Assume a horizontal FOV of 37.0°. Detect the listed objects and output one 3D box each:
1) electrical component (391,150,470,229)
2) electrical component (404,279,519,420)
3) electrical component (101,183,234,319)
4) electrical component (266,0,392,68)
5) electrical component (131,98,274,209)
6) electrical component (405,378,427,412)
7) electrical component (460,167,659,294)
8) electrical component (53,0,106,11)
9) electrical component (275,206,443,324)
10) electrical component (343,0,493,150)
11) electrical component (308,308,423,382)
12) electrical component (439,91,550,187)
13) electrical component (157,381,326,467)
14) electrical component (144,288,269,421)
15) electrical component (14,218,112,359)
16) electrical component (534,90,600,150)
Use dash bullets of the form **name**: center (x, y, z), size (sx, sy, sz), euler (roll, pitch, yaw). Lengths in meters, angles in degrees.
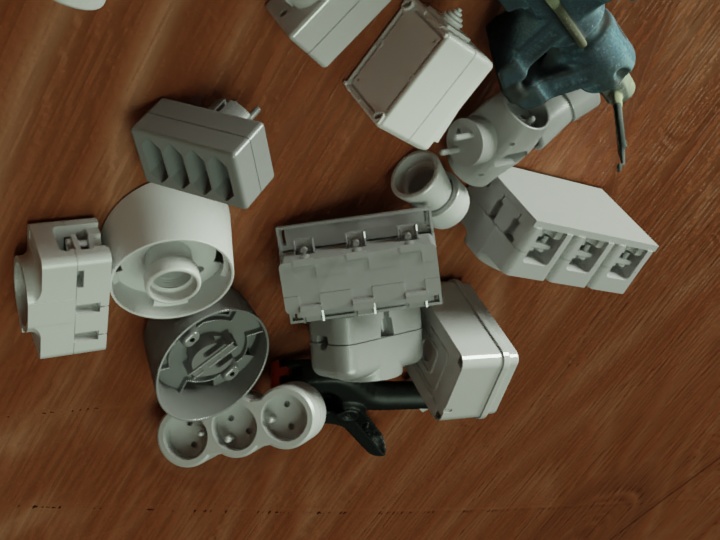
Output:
- **electrical component**: center (0.057, -0.063, 0.858), size (0.045, 0.045, 0.055), euler (-41, 137, 8)
- **electrical component**: center (0.082, 0.069, 0.943), size (0.057, 0.113, 0.078), euler (-1, 129, -26)
- **electrical component**: center (-0.140, -0.012, 0.789), size (0.099, 0.064, 0.099), euler (-11, 142, -8)
- **electrical component**: center (-0.032, -0.184, 0.694), size (0.066, 0.047, 0.077), euler (-44, 136, 11)
- **electrical component**: center (-0.096, -0.090, 0.728), size (0.075, 0.083, 0.047), euler (-55, 151, -37)
- **electrical component**: center (0.075, 0.106, 1.026), size (0.065, 0.044, 0.044), euler (-32, 138, 5)
- **electrical component**: center (0.165, -0.032, 0.918), size (0.150, 0.089, 0.061), euler (9, 123, -36)
- **electrical component**: center (-0.161, -0.181, 0.613), size (0.055, 0.055, 0.047), euler (10, 126, -37)
- **electrical component**: center (0.000, 0.000, 0.831), size (0.121, 0.063, 0.078), euler (-8, 105, 2)
- **electrical component**: center (0.048, -0.143, 0.767), size (0.061, 0.061, 0.096), euler (22, 115, -42)
- **electrical component**: center (0.006, 0.059, 0.905), size (0.095, 0.054, 0.059), euler (-10, 99, -40)
- **electrical component**: center (0.093, -0.100, 0.822), size (0.079, 0.043, 0.077), euler (-15, 159, -41)
- **electrical component**: center (-0.095, 0.128, 0.915), size (0.138, 0.052, 0.074), euler (-12, 178, 12)
- **electrical component**: center (-0.122, 0.063, 0.851), size (0.099, 0.064, 0.099), euler (-17, 135, -18)
- **electrical component**: center (-0.212, 0.014, 0.761), size (0.056, 0.050, 0.089), euler (-7, 131, -26)
- **electrical component**: center (0.159, -0.131, 0.861), size (0.065, 0.044, 0.044), euler (-33, 138, -8)
